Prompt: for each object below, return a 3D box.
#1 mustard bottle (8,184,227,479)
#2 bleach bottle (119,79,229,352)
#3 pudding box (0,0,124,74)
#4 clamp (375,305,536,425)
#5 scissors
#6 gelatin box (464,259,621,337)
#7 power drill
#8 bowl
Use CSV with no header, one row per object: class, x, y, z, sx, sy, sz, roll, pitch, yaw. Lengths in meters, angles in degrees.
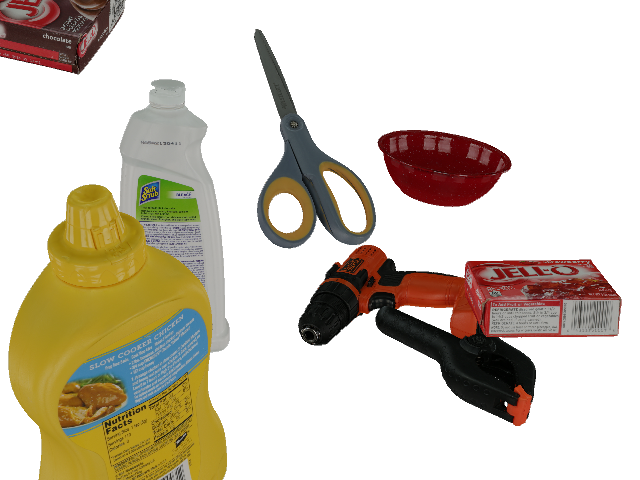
mustard bottle,-0.093,0.059,0.491,0.096,0.192,0.058,-27,44,-32
bleach bottle,-0.131,-0.020,0.972,0.102,0.251,0.068,-1,23,-11
pudding box,-0.207,-0.176,0.816,0.090,0.039,0.113,14,37,2
clamp,0.139,0.096,0.925,0.120,0.039,0.172,-17,37,-26
scissors,-0.033,-0.073,0.813,0.096,0.202,0.016,-27,-20,-24
gelatin box,0.144,0.036,0.704,0.089,0.030,0.073,0,18,-1
power drill,0.087,0.067,1.138,0.188,0.057,0.184,9,30,22
bowl,0.144,-0.083,1.284,0.162,0.055,0.162,7,23,-3
